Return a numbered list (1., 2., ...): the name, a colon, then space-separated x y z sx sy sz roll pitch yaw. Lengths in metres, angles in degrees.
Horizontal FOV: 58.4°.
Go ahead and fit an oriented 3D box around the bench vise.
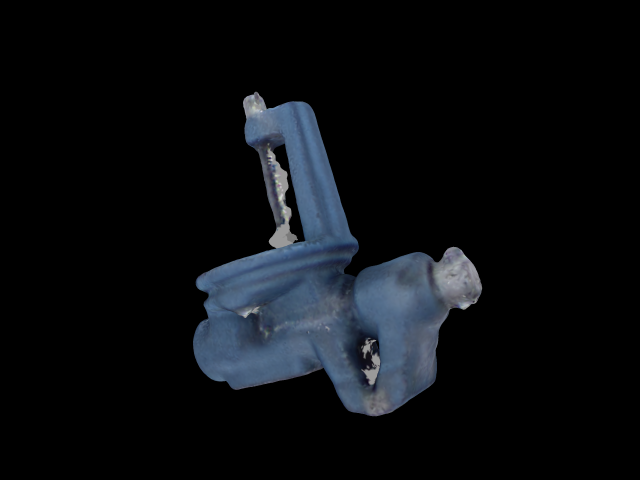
1. bench vise: 0.006 0.001 0.412 0.207 0.220 0.122 0 0 11
